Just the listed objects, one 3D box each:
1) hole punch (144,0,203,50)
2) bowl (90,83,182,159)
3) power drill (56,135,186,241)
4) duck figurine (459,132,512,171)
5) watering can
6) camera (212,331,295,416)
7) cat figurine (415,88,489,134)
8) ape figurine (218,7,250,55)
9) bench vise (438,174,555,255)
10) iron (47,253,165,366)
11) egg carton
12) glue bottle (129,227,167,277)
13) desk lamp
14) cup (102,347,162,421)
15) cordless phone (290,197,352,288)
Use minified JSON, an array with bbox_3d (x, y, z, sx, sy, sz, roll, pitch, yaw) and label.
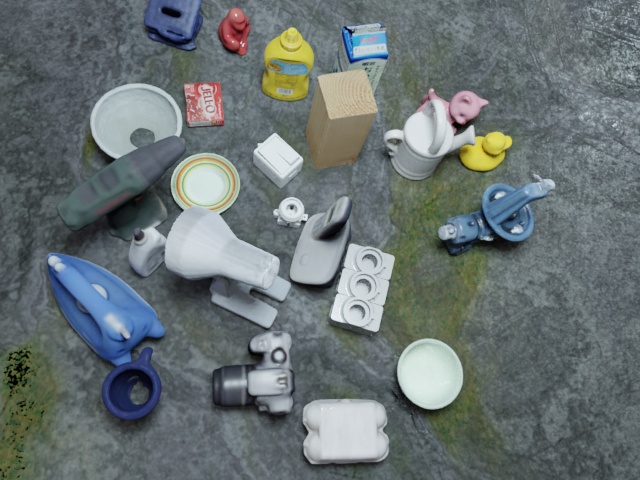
[{"bbox_3d":[-0.299,-0.462,1.178,0.108,0.091,0.101,17,71,-3],"label":"hole punch"},{"bbox_3d":[-0.346,-0.211,1.101,0.167,0.074,0.167,2,72,-8],"label":"bowl"},{"bbox_3d":[-0.327,-0.080,0.991,0.230,0.208,0.075,-33,80,-16],"label":"power drill"},{"bbox_3d":[0.348,-0.192,1.191,0.105,0.086,0.077,-11,74,-11],"label":"duck figurine"},{"bbox_3d":[0.216,-0.203,1.118,0.173,0.194,0.101,-20,76,-14],"label":"watering can"},{"bbox_3d":[-0.115,0.230,0.981,0.137,0.100,0.143,-2,73,-9],"label":"camera"},{"bbox_3d":[0.276,-0.280,1.192,0.128,0.117,0.067,22,71,-1],"label":"cat figurine"},{"bbox_3d":[-0.175,-0.443,1.190,0.076,0.092,0.078,40,72,5],"label":"ape figurine"},{"bbox_3d":[0.334,-0.038,1.070,0.208,0.219,0.121,-35,80,-17],"label":"bench vise"},{"bbox_3d":[-0.388,0.095,0.962,0.258,0.141,0.119,42,72,6],"label":"iron"},{"bbox_3d":[0.044,0.330,0.990,0.150,0.069,0.107,0,73,-8],"label":"egg carton"},{"bbox_3d":[-0.299,0.010,0.986,0.037,0.173,0.078,41,72,6],"label":"glue bottle"},{"bbox_3d":[-0.148,0.046,0.975,0.203,0.213,0.118,25,71,0],"label":"desk lamp"},{"bbox_3d":[-0.302,0.239,0.954,0.091,0.095,0.118,17,71,-3],"label":"cup"},{"bbox_3d":[0.009,0.004,1.027,0.094,0.185,0.148,16,71,-3],"label":"cordless phone"}]
